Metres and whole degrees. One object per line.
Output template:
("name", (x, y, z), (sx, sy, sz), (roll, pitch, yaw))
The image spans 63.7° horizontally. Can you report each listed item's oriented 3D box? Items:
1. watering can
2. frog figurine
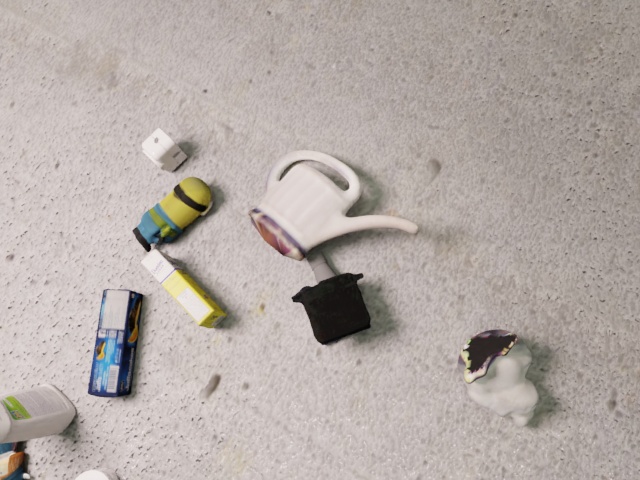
("watering can", (0.003, -0.051, 1.006), (0.226, 0.102, 0.352), (-46, 58, -9))
("frog figurine", (0.328, 0.245, 0.923), (0.139, 0.123, 0.157), (-47, 112, -16))
